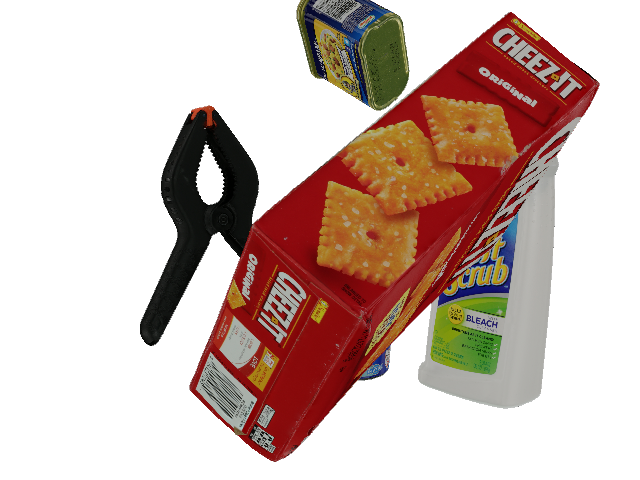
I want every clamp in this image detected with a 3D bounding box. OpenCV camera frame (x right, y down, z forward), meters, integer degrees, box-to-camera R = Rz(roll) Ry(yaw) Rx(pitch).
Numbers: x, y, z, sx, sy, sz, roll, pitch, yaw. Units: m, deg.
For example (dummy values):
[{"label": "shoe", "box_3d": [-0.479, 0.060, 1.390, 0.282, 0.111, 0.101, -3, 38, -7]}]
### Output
[{"label": "clamp", "box_3d": [-0.087, -0.015, 0.964, 0.164, 0.210, 0.036, -1, 1, -34]}]

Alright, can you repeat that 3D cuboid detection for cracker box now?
[{"label": "cracker box", "box_3d": [0.039, 0.000, 0.558, 0.213, 0.072, 0.164, -40, -14, -35]}]

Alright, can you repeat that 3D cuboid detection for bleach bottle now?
[{"label": "bleach bottle", "box_3d": [0.137, 0.001, 0.854, 0.103, 0.251, 0.067, 12, 15, 41]}]

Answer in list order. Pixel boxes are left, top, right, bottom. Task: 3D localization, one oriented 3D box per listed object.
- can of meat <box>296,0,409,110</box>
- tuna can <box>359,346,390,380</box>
[{"label": "can of meat", "box_3d": [0.032, -0.178, 0.979, 0.057, 0.102, 0.084, -40, 54, -19]}, {"label": "tuna can", "box_3d": [0.030, 0.114, 1.101, 0.086, 0.034, 0.086, 4, 15, -1]}]
